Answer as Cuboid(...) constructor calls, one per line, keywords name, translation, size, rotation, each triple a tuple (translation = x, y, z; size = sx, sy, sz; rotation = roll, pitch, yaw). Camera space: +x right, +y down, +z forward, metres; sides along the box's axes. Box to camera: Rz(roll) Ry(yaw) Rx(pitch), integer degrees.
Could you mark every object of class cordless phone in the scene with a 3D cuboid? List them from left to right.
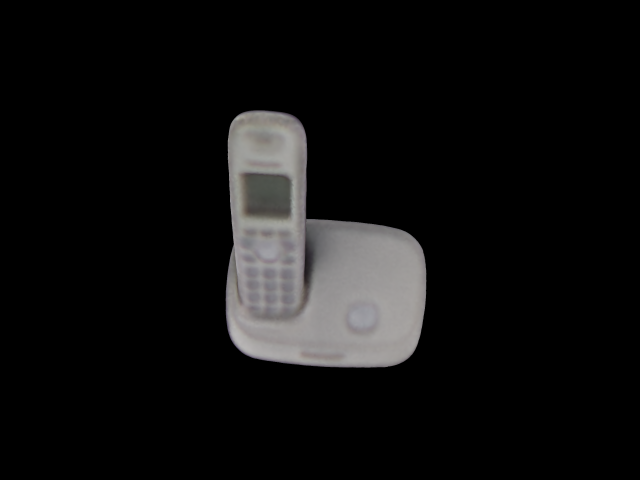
Cuboid(name="cordless phone", translation=(0.004, 0.001, 0.400), size=(0.147, 0.185, 0.094), rotation=(2, 40, 2))
